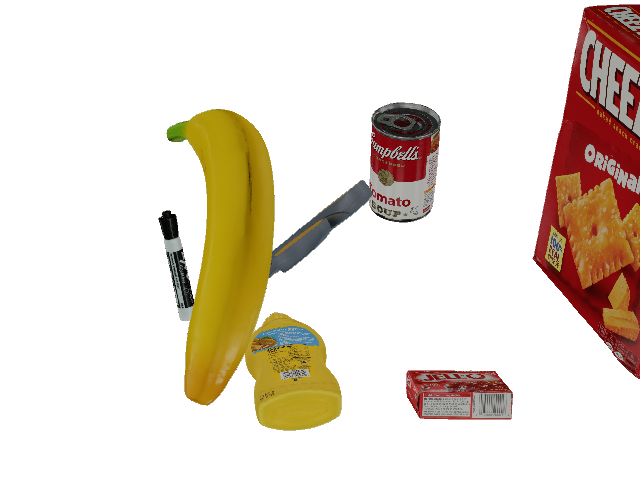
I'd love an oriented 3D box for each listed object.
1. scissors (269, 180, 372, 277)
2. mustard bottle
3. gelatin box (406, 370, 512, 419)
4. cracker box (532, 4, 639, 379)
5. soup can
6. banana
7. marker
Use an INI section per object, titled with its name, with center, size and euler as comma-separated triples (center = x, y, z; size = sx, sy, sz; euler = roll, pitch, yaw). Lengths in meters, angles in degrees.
[scissors]
center = -0.039, 0.022, 0.797
size = 0.202, 0.016, 0.096
euler = -39, 4, 31
[mustard bottle]
center = -0.039, 0.142, 1.254
size = 0.096, 0.058, 0.192
euler = -7, 30, -8
[gelatin box]
center = 0.129, 0.144, 1.004
size = 0.089, 0.030, 0.073
euler = 1, 8, -3
[cracker box]
center = 0.227, -0.036, 0.743
size = 0.072, 0.214, 0.164
euler = -6, 33, -16
[soup can]
center = 0.083, -0.078, 1.071
size = 0.068, 0.102, 0.068
euler = 0, 37, 0
[banana]
center = -0.051, -0.008, 0.579
size = 0.037, 0.198, 0.070
euler = 18, -46, -28
[marker]
center = -0.150, 0.027, 1.123
size = 0.020, 0.121, 0.020
euler = -9, 19, 3
